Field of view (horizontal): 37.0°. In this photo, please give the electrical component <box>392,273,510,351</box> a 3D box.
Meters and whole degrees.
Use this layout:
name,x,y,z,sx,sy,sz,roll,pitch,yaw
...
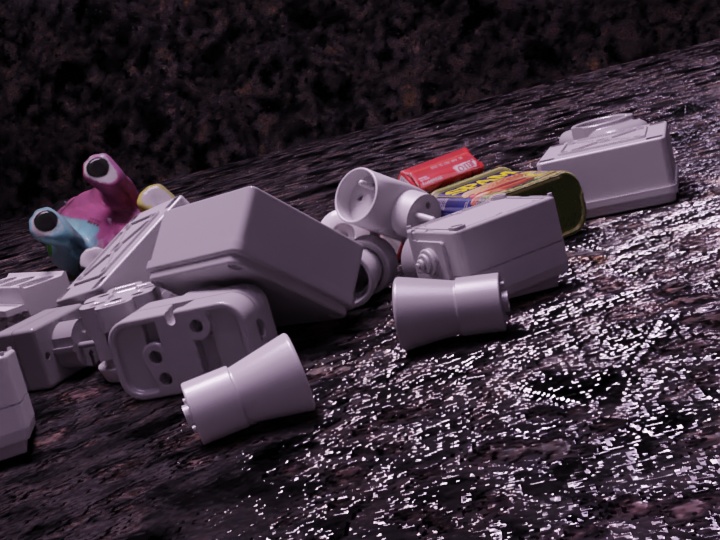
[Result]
name,x,y,z,sx,sy,sz,roll,pitch,yaw
electrical component,0.055,0.022,0.634,0.065,0.044,0.044,-7,12,11

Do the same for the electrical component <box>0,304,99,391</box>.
name,x,y,z,sx,sy,sz,roll,pitch,yaw
electrical component,-0.221,0.056,0.811,0.077,0.047,0.066,-10,12,23

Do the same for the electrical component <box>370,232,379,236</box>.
name,x,y,z,sx,sy,sz,roll,pitch,yaw
electrical component,0.021,-0.048,1.037,0.040,0.040,0.078,-22,13,-33

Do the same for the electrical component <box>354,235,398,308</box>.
name,x,y,z,sx,sy,sz,roll,pitch,yaw
electrical component,0.000,0.000,0.809,0.045,0.045,0.055,-9,12,26

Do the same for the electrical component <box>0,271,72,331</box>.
name,x,y,z,sx,sy,sz,roll,pitch,yaw
electrical component,-0.301,0.038,0.967,0.079,0.063,0.121,-23,14,-38

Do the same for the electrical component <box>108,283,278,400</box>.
name,x,y,z,sx,sy,sz,roll,pitch,yaw
electrical component,-0.105,0.044,0.698,0.095,0.053,0.059,-11,11,17

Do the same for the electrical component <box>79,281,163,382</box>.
name,x,y,z,sx,sy,sz,roll,pitch,yaw
electrical component,-0.163,0.044,0.766,0.058,0.057,0.078,-15,11,-3

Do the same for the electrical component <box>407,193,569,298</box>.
name,x,y,z,sx,sy,sz,roll,pitch,yaw
electrical component,0.079,-0.008,0.699,0.096,0.061,0.062,-20,12,-26

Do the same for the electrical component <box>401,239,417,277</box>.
name,x,y,z,sx,sy,sz,roll,pitch,yaw
electrical component,0.063,-0.008,0.763,0.045,0.045,0.055,-22,13,-35

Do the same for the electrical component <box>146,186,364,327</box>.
name,x,y,z,sx,sy,sz,roll,pitch,yaw
electrical component,-0.073,-0.005,0.751,0.109,0.056,0.109,28,-25,-37

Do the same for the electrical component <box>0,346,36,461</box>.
name,x,y,z,sx,sy,sz,roll,pitch,yaw
electrical component,-0.236,0.086,0.660,0.062,0.061,0.096,-17,3,-14

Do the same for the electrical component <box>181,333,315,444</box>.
name,x,y,z,sx,sy,sz,roll,pitch,yaw
electrical component,-0.062,0.065,0.570,0.065,0.044,0.044,-21,12,-9

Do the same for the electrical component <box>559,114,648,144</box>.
name,x,y,z,sx,sy,sz,roll,pitch,yaw
electrical component,0.239,-0.116,1.042,0.054,0.059,0.095,-19,11,-20

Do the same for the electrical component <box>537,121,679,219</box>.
name,x,y,z,sx,sy,sz,roll,pitch,yaw
electrical component,0.215,-0.085,0.925,0.109,0.056,0.109,-11,11,19

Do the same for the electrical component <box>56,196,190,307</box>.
name,x,y,z,sx,sy,sz,roll,pitch,yaw
electrical component,-0.179,0.001,0.873,0.108,0.056,0.109,-52,20,-26

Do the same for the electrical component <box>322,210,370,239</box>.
name,x,y,z,sx,sy,sz,roll,pitch,yaw
electrical component,-0.014,-0.034,1.008,0.048,0.048,0.062,-14,4,3

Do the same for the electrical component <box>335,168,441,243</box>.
name,x,y,z,sx,sy,sz,roll,pitch,yaw
electrical component,0.034,-0.043,0.816,0.079,0.043,0.077,20,2,45
